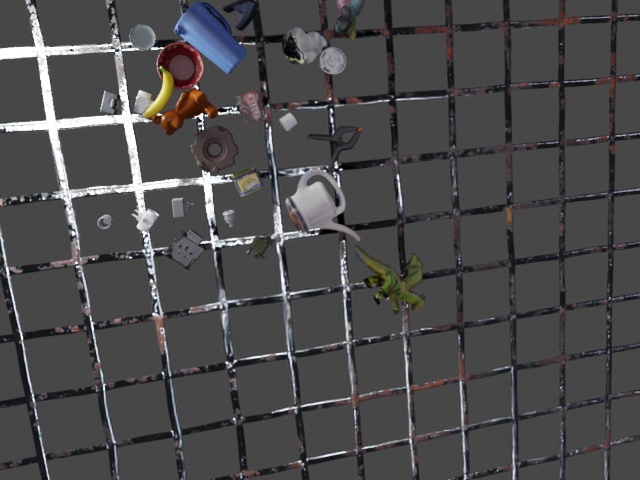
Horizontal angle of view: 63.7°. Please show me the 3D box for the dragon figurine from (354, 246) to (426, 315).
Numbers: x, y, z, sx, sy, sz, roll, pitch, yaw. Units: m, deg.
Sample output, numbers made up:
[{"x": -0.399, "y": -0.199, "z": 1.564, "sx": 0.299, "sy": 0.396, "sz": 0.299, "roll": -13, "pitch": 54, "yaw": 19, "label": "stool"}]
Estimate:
[{"x": 0.317, "y": 0.144, "z": 2.124, "sx": 0.245, "sy": 0.122, "sz": 0.406, "roll": -34, "pitch": 107, "yaw": -22, "label": "dragon figurine"}]

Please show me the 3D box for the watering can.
[{"x": 0.006, "y": -0.101, "z": 1.997, "sx": 0.225, "sy": 0.105, "sz": 0.344, "roll": -29, "pitch": 104, "yaw": -4, "label": "watering can"}]

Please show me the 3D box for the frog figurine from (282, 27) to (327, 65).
[{"x": -0.059, "y": -0.721, "z": 1.899, "sx": 0.137, "sy": 0.121, "sz": 0.162, "roll": 54, "pitch": 51, "yaw": -7, "label": "frog figurine"}]
